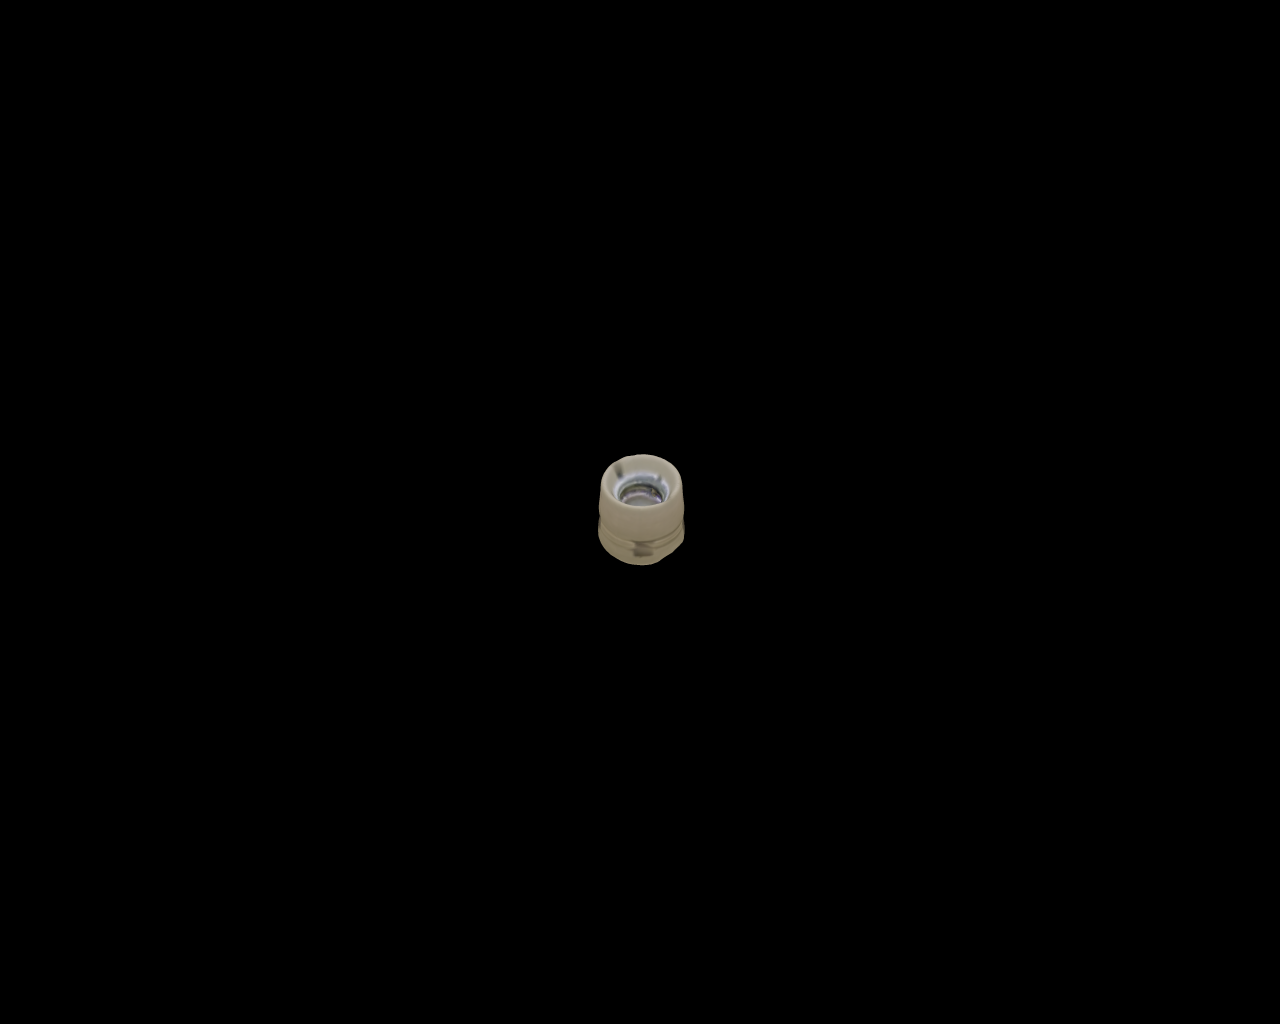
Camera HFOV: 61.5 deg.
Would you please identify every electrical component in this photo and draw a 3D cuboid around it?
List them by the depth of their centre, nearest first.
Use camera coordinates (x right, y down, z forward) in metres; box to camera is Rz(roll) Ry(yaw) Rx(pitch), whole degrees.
[{"bbox_3d":[0.001,-0.003,0.650,0.055,0.055,0.047,0,-45,0],"label":"electrical component"}]
